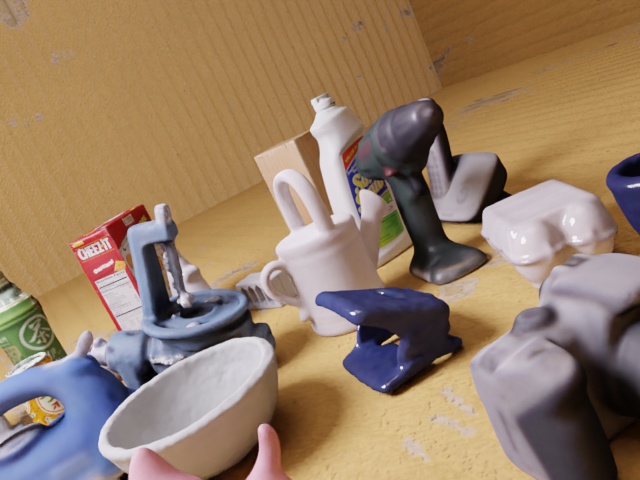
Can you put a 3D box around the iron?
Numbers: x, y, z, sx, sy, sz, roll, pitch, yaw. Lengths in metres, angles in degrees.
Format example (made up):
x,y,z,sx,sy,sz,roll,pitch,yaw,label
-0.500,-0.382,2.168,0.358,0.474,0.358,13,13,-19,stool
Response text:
x,y,z,sx,sy,sz,roll,pitch,yaw,label
-0.298,0.203,0.557,0.258,0.141,0.118,-28,14,-14,iron

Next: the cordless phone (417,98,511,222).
x,y,z,sx,sy,sz,roll,pitch,yaw,label
0.192,-0.119,0.831,0.094,0.185,0.147,-29,14,-17,cordless phone

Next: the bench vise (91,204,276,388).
x,y,z,sx,sy,sz,roll,pitch,yaw,label
-0.181,0.082,0.642,0.207,0.220,0.121,-26,13,-4,bench vise

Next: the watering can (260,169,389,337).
x,y,z,sx,sy,sz,roll,pitch,yaw,label
0.005,0.002,0.676,0.100,0.194,0.173,-10,20,47,watering can

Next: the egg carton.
x,y,z,sx,sy,sz,roll,pitch,yaw,label
0.231,-0.010,0.589,0.107,0.069,0.150,-24,13,5,egg carton

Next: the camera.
x,y,z,sx,sy,sz,roll,pitch,yaw,label
0.176,0.068,0.316,0.143,0.101,0.136,-29,14,-17,camera

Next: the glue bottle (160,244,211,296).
x,y,z,sx,sy,sz,roll,pitch,yaw,label
-0.186,0.067,0.816,0.078,0.173,0.037,-12,19,44,glue bottle

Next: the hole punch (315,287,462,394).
x,y,z,sx,sy,sz,roll,pitch,yaw,label
0.060,0.072,0.533,0.101,0.091,0.108,-29,14,-17,hole punch

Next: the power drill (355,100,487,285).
x,y,z,sx,sy,sz,roll,pitch,yaw,label
0.116,-0.058,0.678,0.076,0.208,0.229,-27,14,-11,power drill

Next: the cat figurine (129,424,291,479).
x,y,z,sx,sy,sz,roll,pitch,yaw,label
-0.064,0.165,0.336,0.128,0.118,0.067,-33,16,-32,cat figurine

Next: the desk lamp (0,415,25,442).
x,y,z,sx,sy,sz,roll,pitch,yaw,label
-0.470,0.195,0.739,0.118,0.214,0.202,-32,15,-26,desk lamp

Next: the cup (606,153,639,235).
x,y,z,sx,sy,sz,roll,pitch,yaw,label
0.305,-0.026,0.464,0.092,0.095,0.117,-32,15,-26,cup

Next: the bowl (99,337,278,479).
x,y,z,sx,sy,sz,roll,pitch,yaw,label
-0.103,0.162,0.512,0.167,0.075,0.167,-23,13,6,bowl
